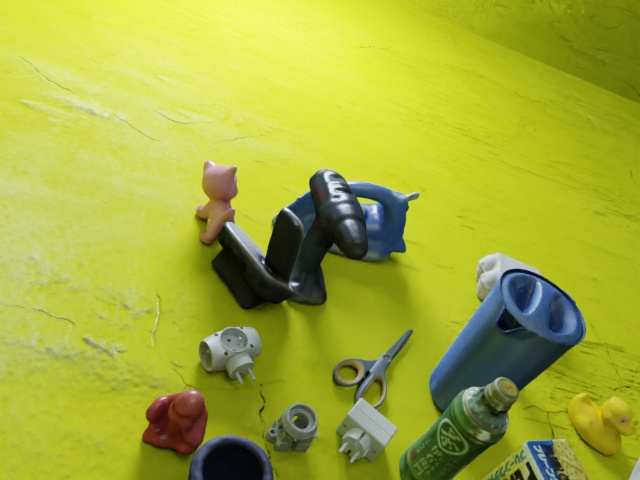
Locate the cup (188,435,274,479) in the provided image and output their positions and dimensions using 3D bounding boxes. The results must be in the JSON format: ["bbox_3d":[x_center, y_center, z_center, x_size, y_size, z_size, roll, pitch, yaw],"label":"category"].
[{"bbox_3d":[-0.098,0.287,0.626,0.092,0.095,0.117,-18,57,-42],"label":"cup"}]

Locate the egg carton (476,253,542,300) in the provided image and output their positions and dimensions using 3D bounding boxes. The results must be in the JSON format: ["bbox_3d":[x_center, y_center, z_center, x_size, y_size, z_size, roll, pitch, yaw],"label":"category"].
[{"bbox_3d":[0.382,0.091,1.139,0.150,0.069,0.107,23,39,-5],"label":"egg carton"}]

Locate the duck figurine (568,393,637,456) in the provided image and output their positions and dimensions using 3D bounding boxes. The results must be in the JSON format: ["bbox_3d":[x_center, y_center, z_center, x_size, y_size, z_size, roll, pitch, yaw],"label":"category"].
[{"bbox_3d":[0.475,0.293,0.953,0.078,0.086,0.104,-11,52,-38],"label":"duck figurine"}]

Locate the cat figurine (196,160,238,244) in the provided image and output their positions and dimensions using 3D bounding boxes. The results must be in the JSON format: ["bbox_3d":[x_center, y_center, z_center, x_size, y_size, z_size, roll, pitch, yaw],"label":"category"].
[{"bbox_3d":[-0.166,-0.072,0.970,0.067,0.117,0.127,2,45,-28],"label":"cat figurine"}]

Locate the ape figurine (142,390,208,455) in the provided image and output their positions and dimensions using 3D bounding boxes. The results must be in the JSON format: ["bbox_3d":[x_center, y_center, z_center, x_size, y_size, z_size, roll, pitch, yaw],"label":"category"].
[{"bbox_3d":[-0.163,0.209,0.679,0.076,0.092,0.077,-18,56,-42],"label":"ape figurine"}]

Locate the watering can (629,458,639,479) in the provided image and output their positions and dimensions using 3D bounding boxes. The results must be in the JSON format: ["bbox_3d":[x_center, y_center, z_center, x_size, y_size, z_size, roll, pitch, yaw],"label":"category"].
[{"bbox_3d":[0.495,0.358,0.805,0.101,0.194,0.172,2,45,-28],"label":"watering can"}]

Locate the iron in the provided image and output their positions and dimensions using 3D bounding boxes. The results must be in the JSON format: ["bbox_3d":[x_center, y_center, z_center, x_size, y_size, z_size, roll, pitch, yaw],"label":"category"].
[{"bbox_3d":[0.054,-0.057,1.059,0.259,0.141,0.118,10,41,-20],"label":"iron"}]

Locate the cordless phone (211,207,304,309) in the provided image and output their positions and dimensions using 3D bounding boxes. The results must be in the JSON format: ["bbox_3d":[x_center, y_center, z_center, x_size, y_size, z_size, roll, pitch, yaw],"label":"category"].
[{"bbox_3d":[-0.085,0.002,0.880,0.094,0.185,0.147,-22,59,-43],"label":"cordless phone"}]

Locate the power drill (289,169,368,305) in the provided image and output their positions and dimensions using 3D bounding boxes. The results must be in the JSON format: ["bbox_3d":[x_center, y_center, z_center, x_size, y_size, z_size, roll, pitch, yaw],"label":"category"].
[{"bbox_3d":[0.008,0.003,0.913,0.076,0.208,0.229,9,42,-20],"label":"power drill"}]
